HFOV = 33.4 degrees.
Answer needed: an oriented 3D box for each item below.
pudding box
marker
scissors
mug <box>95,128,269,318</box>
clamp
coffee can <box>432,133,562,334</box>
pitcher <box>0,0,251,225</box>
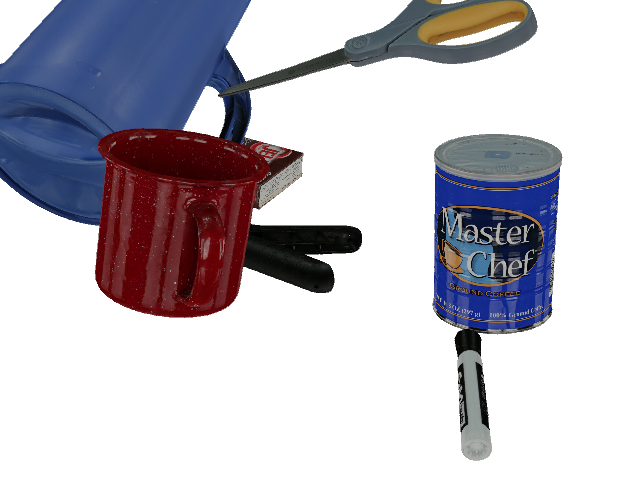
[{"bbox_3d":[-0.086,-0.086,1.335,0.090,0.039,0.113,16,34,23],"label":"pudding box"},{"bbox_3d":[0.101,0.099,0.715,0.020,0.020,0.121,0,32,5],"label":"marker"},{"bbox_3d":[0.037,-0.134,0.675,0.202,0.096,0.016,-4,-43,22],"label":"scissors"},{"bbox_3d":[-0.075,-0.005,0.579,0.093,0.081,0.117,0,22,-26],"label":"mug"},{"bbox_3d":[-0.070,0.005,0.918,0.210,0.036,0.164,6,12,3],"label":"clamp"},{"bbox_3d":[0.146,-0.007,0.892,0.103,0.140,0.103,-2,23,1],"label":"coffee can"},{"bbox_3d":[-0.129,-0.132,0.781,0.145,0.242,0.149,4,-41,27],"label":"pitcher"}]
